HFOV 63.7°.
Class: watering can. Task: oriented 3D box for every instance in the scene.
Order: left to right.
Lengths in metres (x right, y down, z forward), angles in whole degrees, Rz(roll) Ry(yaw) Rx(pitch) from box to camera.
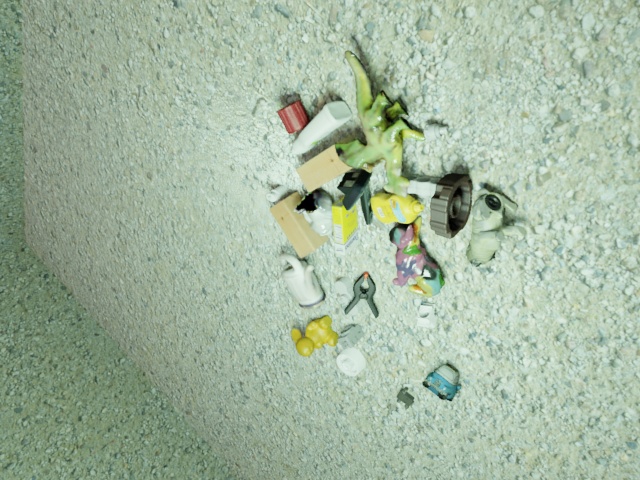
[{"bbox_3d":[-0.055,0.150,1.849,0.222,0.105,0.348,61,164,-15],"label":"watering can"}]

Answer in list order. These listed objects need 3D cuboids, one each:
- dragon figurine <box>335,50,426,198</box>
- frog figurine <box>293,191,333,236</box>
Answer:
[{"bbox_3d":[0.134,-0.297,1.438,0.239,0.124,0.411,-40,87,29],"label":"dragon figurine"},{"bbox_3d":[0.005,-0.088,1.740,0.136,0.125,0.157,-17,139,36],"label":"frog figurine"}]
